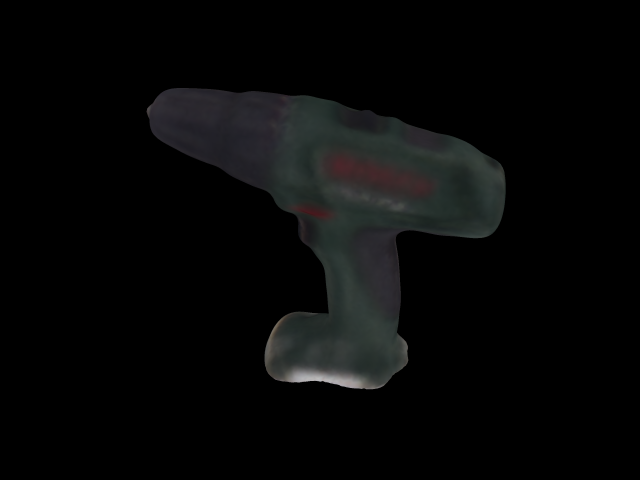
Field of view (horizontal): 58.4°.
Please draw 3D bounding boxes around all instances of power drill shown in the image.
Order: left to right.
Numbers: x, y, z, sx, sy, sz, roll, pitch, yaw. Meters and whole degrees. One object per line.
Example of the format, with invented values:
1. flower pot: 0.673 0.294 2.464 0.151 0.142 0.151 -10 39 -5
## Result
1. power drill: 0.004 0.001 0.400 0.229 0.208 0.075 3 32 5
